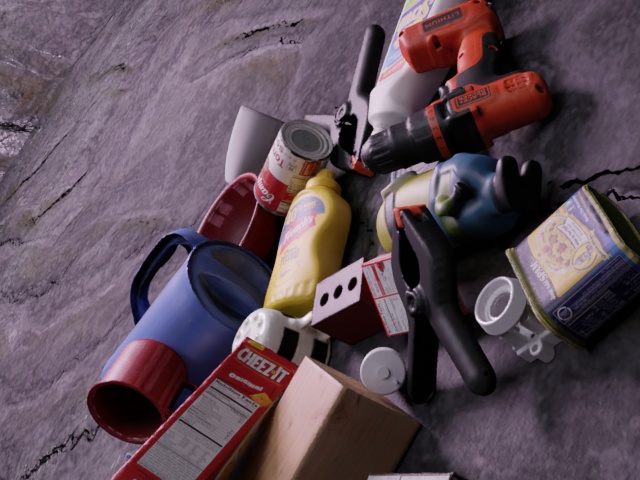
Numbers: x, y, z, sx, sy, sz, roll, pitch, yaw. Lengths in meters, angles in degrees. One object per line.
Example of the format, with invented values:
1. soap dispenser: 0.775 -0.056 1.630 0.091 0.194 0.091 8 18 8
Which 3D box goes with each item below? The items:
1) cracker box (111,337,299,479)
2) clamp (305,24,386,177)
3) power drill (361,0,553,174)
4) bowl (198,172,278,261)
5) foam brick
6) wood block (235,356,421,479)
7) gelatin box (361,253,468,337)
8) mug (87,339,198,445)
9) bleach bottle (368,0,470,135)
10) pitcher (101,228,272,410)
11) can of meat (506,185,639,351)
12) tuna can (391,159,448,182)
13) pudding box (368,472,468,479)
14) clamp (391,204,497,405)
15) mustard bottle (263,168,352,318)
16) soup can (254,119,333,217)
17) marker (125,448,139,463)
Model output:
1. cracker box: -0.114 0.212 0.973 0.213 0.072 0.164 -46 -19 -45
2. clamp: 0.043 -0.154 1.265 0.165 0.036 0.210 -57 27 26
3. power drill: 0.123 -0.149 1.042 0.184 0.057 0.187 -18 41 13
4. bowl: -0.102 -0.003 1.356 0.162 0.055 0.162 -42 32 33
5. foam brick: 0.037 0.061 1.048 0.078 0.051 0.053 -33 37 43
6. wood block: -0.014 0.220 0.934 0.206 0.090 0.090 -61 26 0
7. gelatin box: 0.084 0.044 0.963 0.030 0.073 0.089 -24 2 -35
8. mug: -0.184 0.165 1.166 0.081 0.117 0.093 -63 -18 -51
9. bleach bottle: 0.117 -0.212 1.174 0.103 0.068 0.251 4 69 62
10. pitcher: -0.163 0.111 1.258 0.243 0.144 0.149 -45 33 34
11. can of meat: 0.197 0.018 0.802 0.084 0.057 0.102 -46 30 22
12. tuna can: 0.111 -0.076 1.076 0.086 0.033 0.086 -42 32 33
13. pudding box: 0.068 0.236 0.819 0.090 0.039 0.113 -11 55 43
14. clamp: 0.096 0.054 0.873 0.120 0.039 0.171 -8 93 60
15. mustard bottle: -0.008 0.001 1.182 0.096 0.058 0.191 -30 39 46
16. soup can: -0.032 -0.085 1.267 0.102 0.068 0.068 119 162 -45
17. marker: -0.165 0.226 1.189 0.020 0.120 0.020 12 109 39
